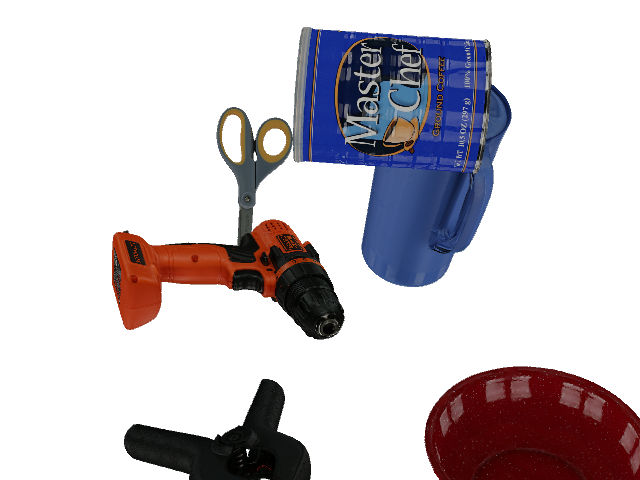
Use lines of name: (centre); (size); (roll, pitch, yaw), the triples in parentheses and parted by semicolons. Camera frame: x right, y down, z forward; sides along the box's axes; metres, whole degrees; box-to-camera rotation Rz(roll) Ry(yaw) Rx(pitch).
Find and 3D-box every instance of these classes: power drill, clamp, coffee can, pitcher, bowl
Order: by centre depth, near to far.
clamp: (-0.066, 0.146, 0.710); (0.120, 0.039, 0.171); (-20, 18, -9)
bowl: (0.155, 0.163, 0.769); (0.162, 0.055, 0.162); (-1, 35, 0)
coffee can: (0.053, -0.106, 0.812); (0.140, 0.103, 0.103); (4, 0, 1)
power drill: (-0.085, 0.038, 0.949); (0.187, 0.057, 0.184); (-1, 24, -20)
pitcher: (0.122, -0.056, 1.190); (0.145, 0.243, 0.149); (23, 45, 12)

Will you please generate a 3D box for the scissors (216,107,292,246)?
scissors: (-0.066, -0.056, 1.205); (0.096, 0.202, 0.016); (-11, -8, -13)
